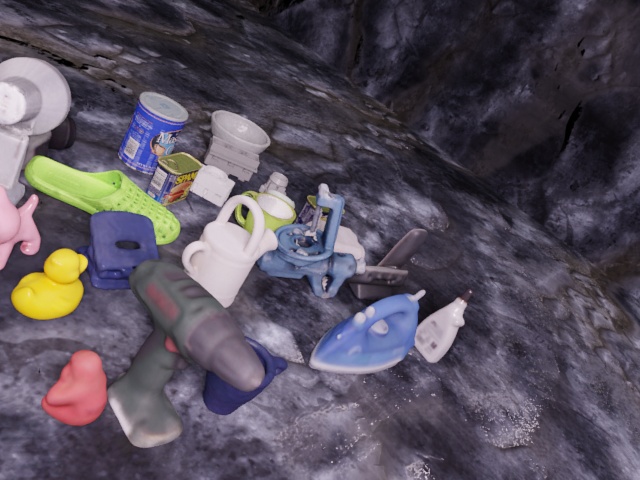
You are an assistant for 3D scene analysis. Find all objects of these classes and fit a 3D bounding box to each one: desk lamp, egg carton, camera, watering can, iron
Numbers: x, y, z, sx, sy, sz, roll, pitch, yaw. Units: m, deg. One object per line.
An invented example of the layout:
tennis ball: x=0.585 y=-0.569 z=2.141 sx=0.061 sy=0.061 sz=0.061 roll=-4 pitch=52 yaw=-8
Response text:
desk lamp: x=-0.473 y=-0.160 z=0.868 sx=0.118 sy=0.213 sz=0.203 roll=22 pitch=27 yaw=-20
egg carton: x=0.028 y=0.012 z=1.296 sx=0.151 sy=0.069 sz=0.107 roll=15 pitch=30 yaw=-32
camera: x=-0.510 y=-0.203 z=1.033 sx=0.137 sy=0.100 sz=0.142 roll=1 pitch=40 yaw=-48
watering can: x=-0.147 y=0.010 z=0.956 sx=0.101 sy=0.194 sz=0.173 roll=37 pitch=26 yaw=9
iron: x=0.096 y=0.155 z=1.034 sx=0.118 sy=0.141 sz=0.259 roll=46 pitch=28 yaw=26

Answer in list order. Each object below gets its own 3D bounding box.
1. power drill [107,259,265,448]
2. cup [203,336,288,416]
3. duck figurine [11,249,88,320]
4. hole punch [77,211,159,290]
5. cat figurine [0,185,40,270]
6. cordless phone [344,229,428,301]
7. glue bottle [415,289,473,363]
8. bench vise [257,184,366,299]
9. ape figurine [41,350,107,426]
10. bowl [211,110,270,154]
power drill: x=-0.170 y=0.142 z=0.677 sx=0.076 sy=0.208 sz=0.229 roll=-2 pitch=41 yaw=-50
cup: x=-0.110 y=0.193 z=0.789 sx=0.118 sy=0.095 sz=0.091 roll=10 pitch=33 yaw=-38
duck figurine: x=-0.357 y=0.052 z=0.770 sx=0.077 sy=0.086 sz=0.105 roll=37 pitch=26 yaw=9
hole punch: x=-0.303 y=0.016 z=0.888 sx=0.109 sy=0.091 sz=0.101 roll=3 pitch=38 yaw=-46
cat figurine: x=-0.432 y=-0.024 z=0.784 sx=0.067 sy=0.117 sz=0.128 roll=32 pitch=25 yaw=0
cordless phone: x=0.143 y=0.039 z=1.243 sx=0.148 sy=0.185 sz=0.094 roll=4 pitch=37 yaw=-45
glue bottle: x=0.256 y=0.165 z=1.161 sx=0.037 sy=0.173 sz=0.078 roll=6 pitch=35 yaw=-43
bench vise: x=0.006 y=-0.003 z=1.123 sx=0.208 sy=0.219 sz=0.121 roll=11 pitch=32 yaw=-37
ape figurine: x=-0.275 y=0.163 z=0.658 sx=0.076 sy=0.092 sz=0.078 roll=41 pitch=27 yaw=19
bowl: x=-0.219 y=-0.266 z=1.506 sx=0.168 sy=0.074 sz=0.167 roll=26 pitch=26 yaw=-13
